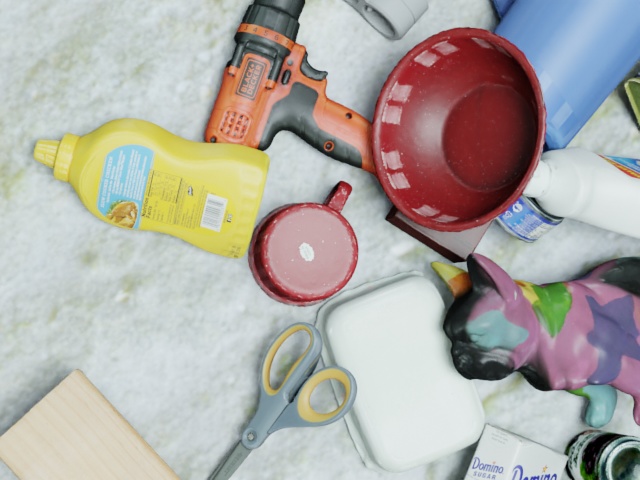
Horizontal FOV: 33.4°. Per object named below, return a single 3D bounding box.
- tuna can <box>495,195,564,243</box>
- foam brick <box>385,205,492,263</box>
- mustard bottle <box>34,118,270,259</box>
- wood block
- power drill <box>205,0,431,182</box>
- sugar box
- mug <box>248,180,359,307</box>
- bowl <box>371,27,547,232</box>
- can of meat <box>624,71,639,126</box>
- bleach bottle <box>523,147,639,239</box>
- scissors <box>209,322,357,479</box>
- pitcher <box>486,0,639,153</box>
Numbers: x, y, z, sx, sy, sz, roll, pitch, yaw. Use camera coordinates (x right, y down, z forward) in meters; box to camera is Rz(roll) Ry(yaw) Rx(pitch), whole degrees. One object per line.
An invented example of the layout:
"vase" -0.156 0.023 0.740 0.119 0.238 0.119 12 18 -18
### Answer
"tuna can" 0.174 -0.042 0.927 0.034 0.086 0.086 -39 93 31
"foam brick" 0.105 -0.021 0.936 0.078 0.051 0.053 33 85 -4
"mustard bottle" -0.144 -0.051 0.895 0.191 0.058 0.096 15 123 -5
"wood block" -0.157 0.211 0.860 0.090 0.091 0.206 -43 87 -15
"power drill" 0.011 -0.137 0.929 0.187 0.057 0.184 20 89 -3
"sugar box" 0.147 0.252 0.910 0.093 0.048 0.176 27 86 -48
"mug" -0.006 0.001 0.906 0.093 0.081 0.117 34 84 -4
"bowl" 0.120 -0.085 0.854 0.055 0.162 0.162 4 86 -50
"can of meat" 0.327 -0.134 0.948 0.084 0.058 0.102 -49 134 -10
"bleach bottle" 0.278 -0.032 0.901 0.250 0.103 0.068 7 117 -23
"scissors" -0.037 0.168 0.896 0.096 0.016 0.202 26 95 24
"pitcher" 0.225 -0.204 0.930 0.145 0.149 0.243 38 87 -19
